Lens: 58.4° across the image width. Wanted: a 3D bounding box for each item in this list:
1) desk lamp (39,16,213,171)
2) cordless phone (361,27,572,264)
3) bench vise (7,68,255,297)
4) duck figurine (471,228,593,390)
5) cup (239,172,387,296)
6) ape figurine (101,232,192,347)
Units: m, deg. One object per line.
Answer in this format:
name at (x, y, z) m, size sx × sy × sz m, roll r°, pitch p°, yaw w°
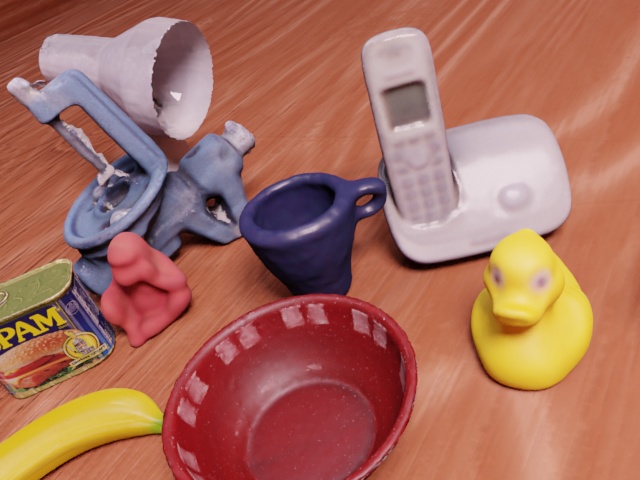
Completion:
desk lamp at (-0.203, -0.133, 0.641) m, size 0.202 × 0.214 × 0.118 m, roll 0°, pitch 39°, yaw 25°
cordless phone at (0.111, -0.079, 0.445) m, size 0.147 × 0.185 × 0.094 m, roll -16°, pitch 35°, yaw 5°
bench vise at (-0.173, -0.076, 0.544) m, size 0.121 × 0.220 × 0.208 m, roll 17°, pitch 48°, yaw 40°
duck figurine at (0.134, 0.031, 0.371) m, size 0.077 × 0.086 × 0.105 m, roll 3°, pitch 41°, yaw 29°
cup at (0.004, 0.002, 0.465) m, size 0.118 × 0.095 × 0.091 m, roll -20°, pitch 35°, yaw -1°
ape figurine at (-0.156, 0.034, 0.499) m, size 0.077 × 0.092 × 0.076 m, roll -9°, pitch 36°, yaw 15°
